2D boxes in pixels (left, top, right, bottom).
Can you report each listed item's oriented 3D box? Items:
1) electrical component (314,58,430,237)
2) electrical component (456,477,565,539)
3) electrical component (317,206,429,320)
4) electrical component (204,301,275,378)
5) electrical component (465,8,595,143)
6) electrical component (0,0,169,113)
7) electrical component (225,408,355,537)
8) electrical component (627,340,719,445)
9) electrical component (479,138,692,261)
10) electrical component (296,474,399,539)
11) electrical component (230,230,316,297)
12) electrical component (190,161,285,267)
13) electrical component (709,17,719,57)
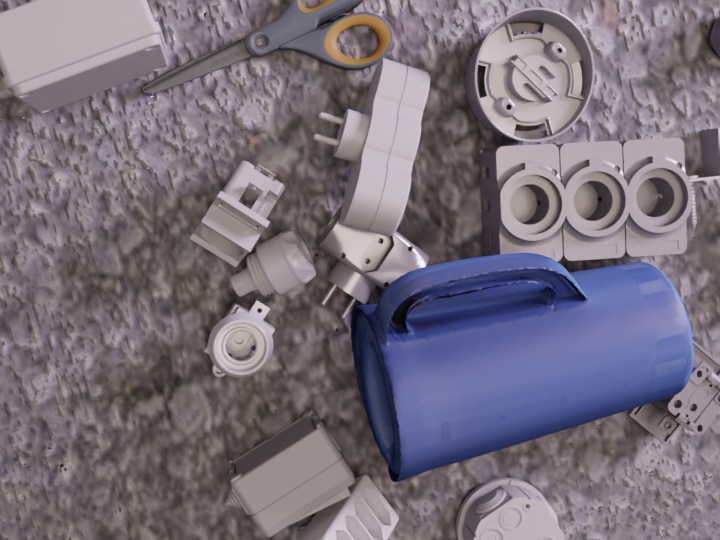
[{"bbox_3d":[0.003,-0.097,0.800,0.074,0.052,0.138,16,66,-9],"label":"electrical component"},{"bbox_3d":[0.120,0.211,0.860,0.080,0.051,0.080,-1,94,-8],"label":"electrical component"},{"bbox_3d":[0.000,0.000,0.831,0.077,0.043,0.079,34,89,-9],"label":"electrical component"},{"bbox_3d":[-0.091,0.055,0.816,0.048,0.055,0.066,34,89,-9],"label":"electrical component"},{"bbox_3d":[0.130,-0.147,0.828,0.099,0.064,0.099,-1,94,-8],"label":"electrical component"},{"bbox_3d":[-0.196,-0.160,0.759,0.109,0.109,0.056,-22,94,-6],"label":"electrical component"},{"bbox_3d":[-0.057,0.161,0.826,0.096,0.062,0.061,-32,98,-5],"label":"electrical component"},{"bbox_3d":[0.261,0.100,0.866,0.042,0.064,0.081,39,88,-10],"label":"electrical component"},{"bbox_3d":[0.175,-0.054,0.843,0.150,0.062,0.089,-4,95,-8],"label":"electrical component"},{"bbox_3d":[-0.024,0.210,0.833,0.076,0.083,0.047,-30,100,34],"label":"electrical component"},{"bbox_3d":[-0.068,-0.001,0.822,0.062,0.043,0.043,-26,98,8],"label":"electrical component"},{"bbox_3d":[-0.090,-0.043,0.803,0.042,0.081,0.063,34,67,-9],"label":"electrical component"},{"bbox_3d":[0.308,-0.188,0.851,0.043,0.062,0.043,-1,94,-8],"label":"electrical component"}]
